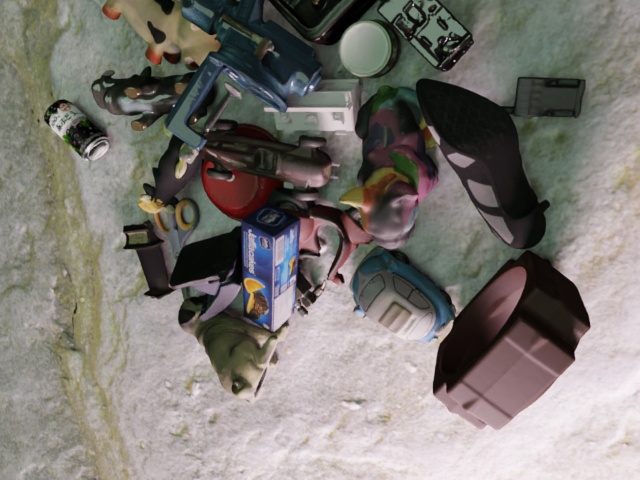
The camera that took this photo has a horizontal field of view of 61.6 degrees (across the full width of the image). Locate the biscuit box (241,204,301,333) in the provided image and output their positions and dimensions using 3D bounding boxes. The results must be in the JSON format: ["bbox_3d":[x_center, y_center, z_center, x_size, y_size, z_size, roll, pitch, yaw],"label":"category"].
[{"bbox_3d":[-0.074,0.045,0.794,0.063,0.059,0.202,27,135,24],"label":"biscuit box"}]

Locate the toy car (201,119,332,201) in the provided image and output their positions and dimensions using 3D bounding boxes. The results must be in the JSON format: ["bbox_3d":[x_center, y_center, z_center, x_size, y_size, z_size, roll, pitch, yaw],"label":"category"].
[{"bbox_3d":[-0.082,-0.116,0.762,0.202,0.053,0.089,14,110,13],"label":"toy car"}]

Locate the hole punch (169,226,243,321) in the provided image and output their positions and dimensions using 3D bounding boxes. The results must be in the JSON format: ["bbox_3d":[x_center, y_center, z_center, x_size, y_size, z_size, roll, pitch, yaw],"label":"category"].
[{"bbox_3d":[-0.162,0.056,0.862,0.116,0.142,0.092,-17,121,15],"label":"hole punch"}]

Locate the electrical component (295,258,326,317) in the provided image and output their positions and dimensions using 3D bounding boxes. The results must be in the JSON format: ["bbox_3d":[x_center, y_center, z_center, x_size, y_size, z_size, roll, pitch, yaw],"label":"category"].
[{"bbox_3d":[-0.038,0.067,0.864,0.102,0.045,0.078,47,143,5],"label":"electrical component"}]

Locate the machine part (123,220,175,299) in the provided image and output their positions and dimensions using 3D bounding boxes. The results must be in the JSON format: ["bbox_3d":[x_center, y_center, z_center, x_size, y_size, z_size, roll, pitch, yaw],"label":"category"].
[{"bbox_3d":[-0.302,0.036,0.948,0.084,0.039,0.138,-10,103,30],"label":"machine part"}]

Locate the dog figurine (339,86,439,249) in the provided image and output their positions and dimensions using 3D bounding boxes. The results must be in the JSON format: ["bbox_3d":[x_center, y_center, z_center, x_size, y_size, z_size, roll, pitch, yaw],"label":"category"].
[{"bbox_3d":[0.087,-0.096,0.674,0.109,0.219,0.191,-3,105,17],"label":"dog figurine"}]

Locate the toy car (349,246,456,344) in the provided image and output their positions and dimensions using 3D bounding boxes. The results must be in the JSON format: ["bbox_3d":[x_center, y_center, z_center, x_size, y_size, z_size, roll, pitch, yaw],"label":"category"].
[{"bbox_3d":[0.112,0.094,0.782,0.162,0.103,0.109,39,115,8],"label":"toy car"}]

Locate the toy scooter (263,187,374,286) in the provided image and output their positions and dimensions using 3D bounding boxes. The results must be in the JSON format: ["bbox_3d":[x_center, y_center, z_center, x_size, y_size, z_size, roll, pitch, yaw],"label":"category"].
[{"bbox_3d":[-0.002,-0.002,0.811,0.184,0.075,0.135,12,110,8],"label":"toy scooter"}]

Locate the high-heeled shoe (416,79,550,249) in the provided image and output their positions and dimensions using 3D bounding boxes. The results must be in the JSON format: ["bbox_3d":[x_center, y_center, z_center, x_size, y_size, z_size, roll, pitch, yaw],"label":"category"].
[{"bbox_3d":[0.204,-0.094,0.697,0.086,0.145,0.249,-37,79,-8],"label":"high-heeled shoe"}]

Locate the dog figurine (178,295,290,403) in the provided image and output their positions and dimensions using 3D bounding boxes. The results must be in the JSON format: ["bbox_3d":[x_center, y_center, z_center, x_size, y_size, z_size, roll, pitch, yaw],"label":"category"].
[{"bbox_3d":[-0.166,0.171,0.874,0.191,0.172,0.121,20,100,6],"label":"dog figurine"}]

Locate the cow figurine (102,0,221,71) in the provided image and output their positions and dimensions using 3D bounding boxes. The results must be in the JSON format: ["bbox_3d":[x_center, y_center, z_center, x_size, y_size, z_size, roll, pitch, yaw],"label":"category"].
[{"bbox_3d":[-0.216,-0.324,0.796,0.195,0.085,0.127,45,121,4],"label":"cow figurine"}]

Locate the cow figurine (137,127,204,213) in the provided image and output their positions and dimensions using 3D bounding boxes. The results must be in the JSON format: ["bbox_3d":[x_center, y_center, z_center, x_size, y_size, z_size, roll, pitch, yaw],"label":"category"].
[{"bbox_3d":[-0.235,-0.098,0.847,0.068,0.098,0.167,20,115,-29],"label":"cow figurine"}]

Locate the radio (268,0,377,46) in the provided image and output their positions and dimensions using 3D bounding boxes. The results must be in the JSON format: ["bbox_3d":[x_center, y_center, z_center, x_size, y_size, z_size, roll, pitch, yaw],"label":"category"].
[{"bbox_3d":[0.035,-0.371,0.691,0.229,0.073,0.131,-39,88,27],"label":"radio"}]

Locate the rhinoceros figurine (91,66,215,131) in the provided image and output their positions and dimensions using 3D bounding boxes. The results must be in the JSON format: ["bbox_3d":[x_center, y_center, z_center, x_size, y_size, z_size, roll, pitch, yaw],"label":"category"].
[{"bbox_3d":[-0.260,-0.226,0.826,0.190,0.112,0.073,-1,133,8],"label":"rhinoceros figurine"}]

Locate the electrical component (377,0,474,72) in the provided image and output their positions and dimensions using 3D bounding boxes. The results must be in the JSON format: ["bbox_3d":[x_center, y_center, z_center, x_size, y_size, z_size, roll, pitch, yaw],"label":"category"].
[{"bbox_3d":[0.125,-0.272,0.665,0.134,0.115,0.058,46,111,3],"label":"electrical component"}]

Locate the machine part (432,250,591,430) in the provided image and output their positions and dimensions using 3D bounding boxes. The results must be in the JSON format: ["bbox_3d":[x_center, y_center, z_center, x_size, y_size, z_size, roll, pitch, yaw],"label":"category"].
[{"bbox_3d":[0.239,0.126,0.689,0.087,0.201,0.201,37,114,3],"label":"machine part"}]

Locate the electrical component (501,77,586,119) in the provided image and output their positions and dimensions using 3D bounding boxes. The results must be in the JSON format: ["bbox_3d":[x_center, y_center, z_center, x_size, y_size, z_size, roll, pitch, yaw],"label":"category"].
[{"bbox_3d":[0.260,-0.178,0.666,0.119,0.075,0.047,9,109,21],"label":"electrical component"}]

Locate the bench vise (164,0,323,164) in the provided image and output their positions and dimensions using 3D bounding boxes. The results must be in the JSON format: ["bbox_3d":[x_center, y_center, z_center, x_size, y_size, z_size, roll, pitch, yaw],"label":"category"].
[{"bbox_3d":[-0.126,-0.214,0.681,0.223,0.129,0.240,33,93,-14],"label":"bench vise"}]
